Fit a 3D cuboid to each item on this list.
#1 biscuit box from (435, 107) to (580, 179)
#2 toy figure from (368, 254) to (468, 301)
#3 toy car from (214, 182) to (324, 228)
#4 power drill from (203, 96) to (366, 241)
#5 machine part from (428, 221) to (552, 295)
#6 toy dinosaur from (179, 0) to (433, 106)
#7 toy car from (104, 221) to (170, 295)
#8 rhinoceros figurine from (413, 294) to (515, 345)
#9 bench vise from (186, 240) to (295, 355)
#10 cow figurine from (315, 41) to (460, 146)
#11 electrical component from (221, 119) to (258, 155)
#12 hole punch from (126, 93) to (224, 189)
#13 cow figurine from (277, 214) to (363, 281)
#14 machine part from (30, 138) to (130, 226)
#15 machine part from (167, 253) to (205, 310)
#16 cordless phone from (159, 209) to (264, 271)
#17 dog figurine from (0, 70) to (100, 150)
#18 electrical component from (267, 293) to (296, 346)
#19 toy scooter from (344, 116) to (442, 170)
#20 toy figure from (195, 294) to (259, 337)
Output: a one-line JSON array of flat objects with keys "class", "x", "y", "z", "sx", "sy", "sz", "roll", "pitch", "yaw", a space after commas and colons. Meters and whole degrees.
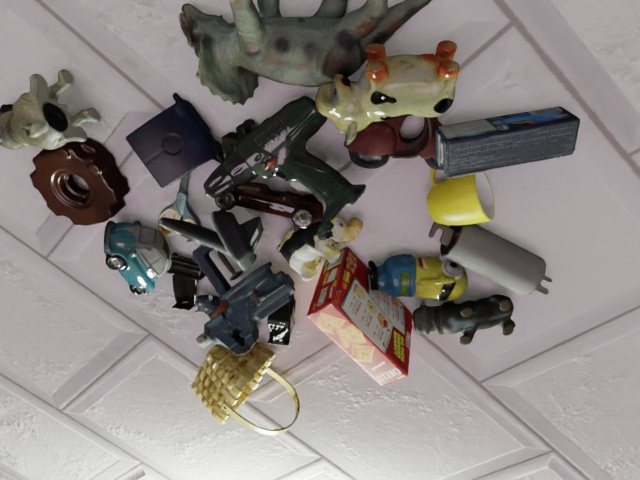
[{"class": "biscuit box", "x": 0.276, "y": -0.147, "z": 0.798, "sx": 0.203, "sy": 0.059, "sz": 0.062, "roll": -10, "pitch": 124, "yaw": -4}, {"class": "toy figure", "x": 0.181, "y": 0.069, "z": 0.995, "sx": 0.180, "sy": 0.082, "sz": 0.089, "roll": -3, "pitch": 143, "yaw": 5}, {"class": "toy car", "x": -0.092, "y": -0.071, "z": 0.945, "sx": 0.202, "sy": 0.089, "sz": 0.053, "roll": 14, "pitch": 115, "yaw": 4}, {"class": "power drill", "x": -0.046, "y": -0.096, "z": 0.859, "sx": 0.207, "sy": 0.086, "sz": 0.232, "roll": 45, "pitch": 98, "yaw": 9}, {"class": "machine part", "x": 0.302, "y": 0.029, "z": 0.943, "sx": 0.243, "sy": 0.079, "sz": 0.079, "roll": 26, "pitch": 126, "yaw": -6}, {"class": "toy dinosaur", "x": -0.020, "y": -0.284, "z": 0.771, "sx": 0.405, "sy": 0.131, "sz": 0.192, "roll": 5, "pitch": 139, "yaw": 2}, {"class": "toy car", "x": -0.352, "y": 0.029, "z": 1.065, "sx": 0.103, "sy": 0.109, "sz": 0.161, "roll": -20, "pitch": 129, "yaw": 4}, {"class": "rhinoceros figurine", "x": 0.271, "y": 0.140, "z": 1.014, "sx": 0.190, "sy": 0.112, "sz": 0.073, "roll": -10, "pitch": 106, "yaw": 4}, {"class": "bench vise", "x": -0.178, "y": 0.094, "z": 1.051, "sx": 0.224, "sy": 0.129, "sz": 0.240, "roll": -35, "pitch": 89, "yaw": 12}, {"class": "cow figurine", "x": 0.090, "y": -0.202, "z": 0.752, "sx": 0.195, "sy": 0.085, "sz": 0.127, "roll": -3, "pitch": 138, "yaw": 4}, {"class": "electrical component", "x": -0.124, "y": -0.154, "z": 0.925, "sx": 0.078, "sy": 0.045, "sz": 0.102, "roll": 12, "pitch": 129, "yaw": 39}, {"class": "hole punch", "x": -0.247, "y": -0.161, "z": 0.908, "sx": 0.116, "sy": 0.092, "sz": 0.142, "roll": -29, "pitch": 101, "yaw": 23}, {"class": "cow figurine", "x": -0.001, "y": -0.005, "z": 0.991, "sx": 0.098, "sy": 0.068, "sz": 0.167, "roll": 42, "pitch": 121, "yaw": -11}, {"class": "machine part", "x": -0.455, "y": -0.107, "z": 1.017, "sx": 0.179, "sy": 0.056, "sz": 0.179, "roll": 6, "pitch": 127, "yaw": 8}, {"class": "machine part", "x": -0.280, "y": 0.091, "z": 1.131, "sx": 0.084, "sy": 0.039, "sz": 0.138, "roll": 12, "pitch": 125, "yaw": -3}, {"class": "cordless phone", "x": -0.196, "y": -0.015, "z": 0.928, "sx": 0.184, "sy": 0.088, "sz": 0.146, "roll": 18, "pitch": 171, "yaw": 0}, {"class": "dog figurine", "x": -0.498, "y": -0.186, "z": 0.904, "sx": 0.191, "sy": 0.172, "sz": 0.121, "roll": -21, "pitch": 107, "yaw": 16}, {"class": "electrical component", "x": -0.079, "y": 0.154, "z": 1.111, "sx": 0.048, "sy": 0.075, "sz": 0.119, "roll": 6, "pitch": 130, "yaw": 6}, {"class": "toy scooter", "x": 0.129, "y": -0.179, "z": 0.834, "sx": 0.184, "sy": 0.075, "sz": 0.135, "roll": 3, "pitch": 125, "yaw": 6}, {"class": "toy figure", "x": -0.203, "y": 0.166, "z": 1.154, "sx": 0.154, "sy": 0.058, "sz": 0.064, "roll": 41, "pitch": 82, "yaw": -13}]
